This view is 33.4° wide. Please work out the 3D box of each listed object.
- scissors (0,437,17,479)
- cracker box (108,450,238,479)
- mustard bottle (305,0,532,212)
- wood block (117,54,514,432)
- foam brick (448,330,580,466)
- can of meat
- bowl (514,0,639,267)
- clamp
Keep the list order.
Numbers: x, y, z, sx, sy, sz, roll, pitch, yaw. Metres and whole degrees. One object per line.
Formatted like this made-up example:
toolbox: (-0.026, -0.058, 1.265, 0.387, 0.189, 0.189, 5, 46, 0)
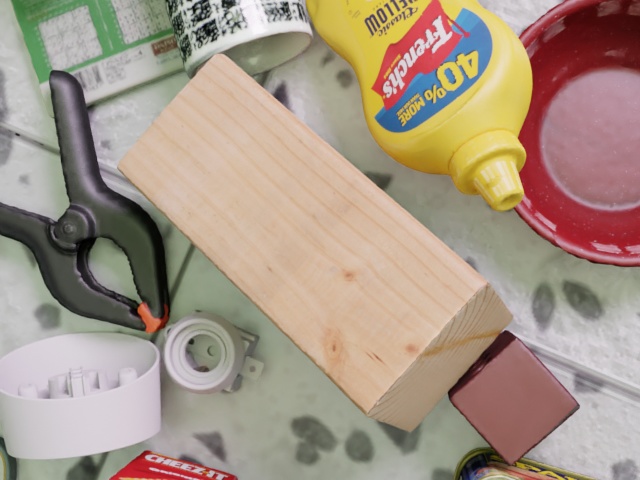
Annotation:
scissors: (-0.261, 0.208, 0.676, 0.096, 0.016, 0.202, 28, 90, 8)
cracker box: (-0.103, 0.213, 0.561, 0.072, 0.213, 0.164, 14, 89, 4)
mustard bottle: (0.064, -0.095, 0.601, 0.096, 0.058, 0.192, -36, 59, 19)
wood block: (-0.004, 0.000, 0.595, 0.206, 0.090, 0.090, 42, 91, 24)
foam brick: (0.108, 0.089, 0.616, 0.053, 0.078, 0.051, -42, 86, 2)
can of meat: (0.125, 0.161, 0.607, 0.102, 0.084, 0.057, 16, 89, 6)
bowl: (0.177, -0.064, 0.628, 0.162, 0.055, 0.162, 0, 87, 5)
clamp: (-0.148, -0.018, 0.664, 0.171, 0.039, 0.120, 40, 102, 1)
